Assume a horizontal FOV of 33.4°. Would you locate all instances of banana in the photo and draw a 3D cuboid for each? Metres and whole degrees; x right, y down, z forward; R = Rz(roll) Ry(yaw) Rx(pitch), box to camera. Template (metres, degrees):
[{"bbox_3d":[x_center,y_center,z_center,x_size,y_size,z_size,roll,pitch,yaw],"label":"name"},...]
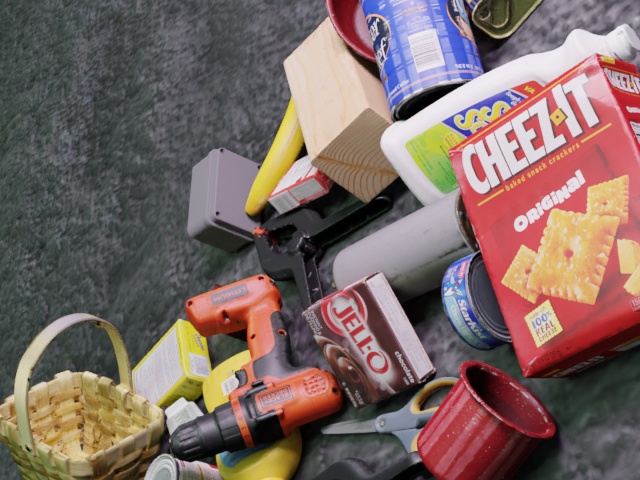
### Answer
[{"bbox_3d":[-0.040,-0.122,1.323,0.197,0.037,0.070,-69,12,-18],"label":"banana"}]

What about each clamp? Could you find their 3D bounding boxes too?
[{"bbox_3d":[-0.008,0.001,1.210,0.164,0.036,0.210,-57,32,-3],"label":"clamp"},{"bbox_3d":[0.042,0.256,0.990,0.172,0.039,0.120,-18,56,56],"label":"clamp"}]

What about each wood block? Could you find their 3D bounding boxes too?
[{"bbox_3d":[0.033,-0.149,1.179,0.090,0.090,0.206,-42,35,22],"label":"wood block"}]

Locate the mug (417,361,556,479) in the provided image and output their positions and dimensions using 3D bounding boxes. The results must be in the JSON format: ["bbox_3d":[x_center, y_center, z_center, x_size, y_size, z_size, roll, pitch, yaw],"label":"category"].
[{"bbox_3d":[0.135,0.157,0.895,0.082,0.093,0.117,-57,4,19],"label":"mug"}]

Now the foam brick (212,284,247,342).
[{"bbox_3d":[-0.095,0.089,1.259,0.078,0.052,0.051,15,82,56],"label":"foam brick"}]

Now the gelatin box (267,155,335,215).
[{"bbox_3d":[-0.011,-0.073,1.242,0.089,0.030,0.073,-23,25,44],"label":"gelatin box"}]

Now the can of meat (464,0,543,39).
[{"bbox_3d":[0.189,-0.272,1.099,0.102,0.057,0.084,-49,36,23],"label":"can of meat"}]

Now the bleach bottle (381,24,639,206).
[{"bbox_3d":[0.179,-0.124,0.987,0.251,0.102,0.068,-34,7,36],"label":"bleach bottle"}]

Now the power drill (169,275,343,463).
[{"bbox_3d":[-0.086,0.135,1.131,0.184,0.057,0.188,-18,50,-6],"label":"power drill"}]

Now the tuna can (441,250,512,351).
[{"bbox_3d":[0.146,0.053,0.933,0.034,0.086,0.086,-27,50,44],"label":"tuna can"}]

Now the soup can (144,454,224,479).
[{"bbox_3d":[-0.132,0.274,1.152,0.069,0.102,0.068,-30,48,40],"label":"soup can"}]

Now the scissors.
[{"bbox_3d":[0.069,0.191,1.012,0.202,0.016,0.096,-33,46,38],"label":"scissors"}]

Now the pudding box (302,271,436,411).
[{"bbox_3d":[0.046,0.097,1.029,0.090,0.039,0.113,-31,89,41],"label":"pudding box"}]

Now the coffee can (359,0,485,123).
[{"bbox_3d":[0.104,-0.199,1.078,0.103,0.102,0.140,-28,69,42],"label":"coffee can"}]

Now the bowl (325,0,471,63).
[{"bbox_3d":[0.084,-0.253,1.177,0.055,0.162,0.162,106,177,-73],"label":"bowl"}]

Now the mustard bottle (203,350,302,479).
[{"bbox_3d":[-0.068,0.211,1.140,0.096,0.058,0.192,-30,45,13],"label":"mustard bottle"}]

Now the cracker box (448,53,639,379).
[{"bbox_3d":[0.209,-0.016,0.858,0.164,0.071,0.214,-33,63,38],"label":"cracker box"}]

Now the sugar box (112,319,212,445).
[{"bbox_3d":[-0.205,0.191,1.350,0.176,0.048,0.093,-48,38,30],"label":"sugar box"}]
